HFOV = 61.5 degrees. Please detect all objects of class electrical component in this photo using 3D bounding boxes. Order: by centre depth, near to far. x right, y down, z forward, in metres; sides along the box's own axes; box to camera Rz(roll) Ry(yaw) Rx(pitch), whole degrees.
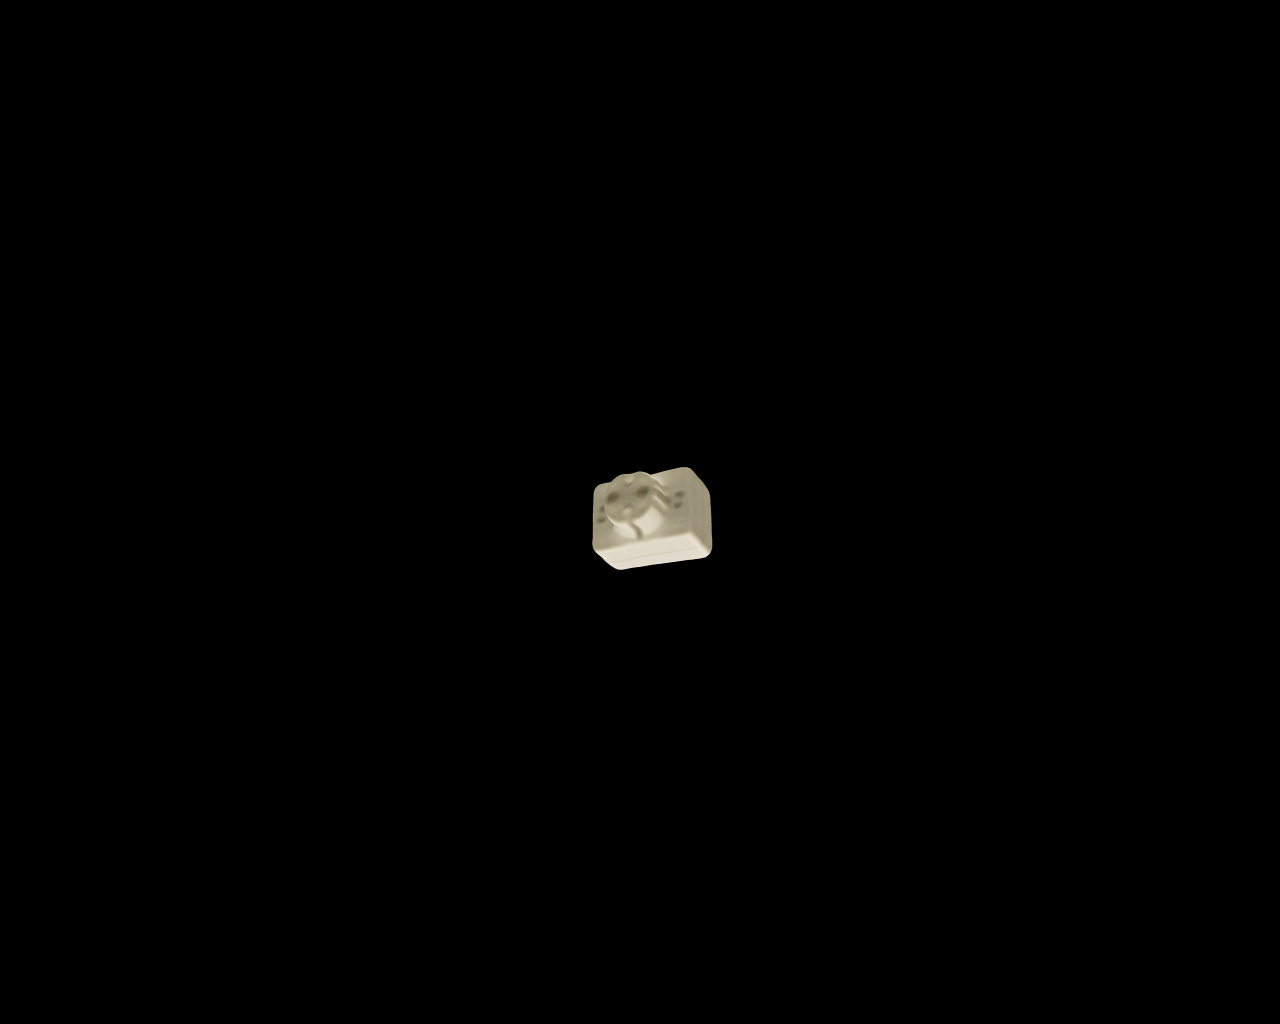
[{"bbox_3d":[0.001,-0.003,0.650,0.066,0.047,0.076,-10,-28,20],"label":"electrical component"}]
